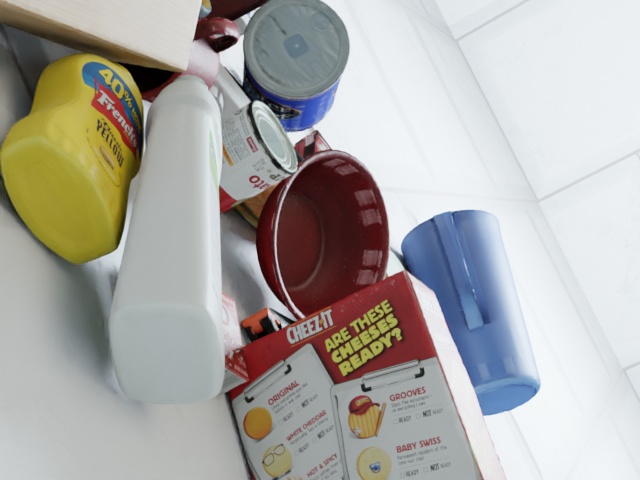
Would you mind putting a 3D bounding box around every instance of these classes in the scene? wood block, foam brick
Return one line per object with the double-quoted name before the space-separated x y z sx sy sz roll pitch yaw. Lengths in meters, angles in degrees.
"wood block" -0.175 -0.185 0.727 0.205 0.090 0.091 9 94 -63
"foam brick" -0.084 -0.239 1.008 0.053 0.051 0.078 63 14 -7

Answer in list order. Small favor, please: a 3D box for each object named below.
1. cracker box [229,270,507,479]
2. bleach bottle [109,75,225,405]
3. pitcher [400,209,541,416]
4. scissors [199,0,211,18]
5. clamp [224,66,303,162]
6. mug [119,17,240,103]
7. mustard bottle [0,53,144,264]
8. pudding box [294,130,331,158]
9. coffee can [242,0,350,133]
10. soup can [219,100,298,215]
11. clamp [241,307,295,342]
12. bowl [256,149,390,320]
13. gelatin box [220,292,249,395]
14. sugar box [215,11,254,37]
"cracker box" 0.037 0.154 0.764 0.072 0.164 0.214 33 34 -59
"bleach bottle" -0.095 -0.019 0.726 0.102 0.068 0.251 91 -3 -45
"pitcher" 0.189 0.087 1.334 0.149 0.145 0.243 8 54 -32
"scissors" -0.141 -0.276 0.952 0.096 0.016 0.202 39 27 -55
"clamp" -0.049 -0.096 1.067 0.171 0.039 0.120 52 -9 4
"mug" -0.121 -0.156 0.869 0.081 0.117 0.093 9 66 -74
"mustard bottle" -0.159 -0.074 0.730 0.191 0.058 0.096 -90 154 -56
"pudding box" 0.013 -0.058 1.204 0.113 0.039 0.090 54 20 -25
"coffee can" -0.028 -0.174 1.078 0.103 0.102 0.140 64 -8 5
"soup can" -0.078 -0.060 0.860 0.068 0.102 0.068 52 21 -29
"clamp" 0.007 0.143 0.900 0.210 0.036 0.164 49 21 -29
"bowl" -0.006 0.001 0.946 0.161 0.055 0.162 -1 92 -49
"gelatin box" -0.090 0.061 0.768 0.089 0.030 0.073 41 28 -48
"sugar box" -0.111 -0.298 1.201 0.093 0.048 0.176 52 20 -29
